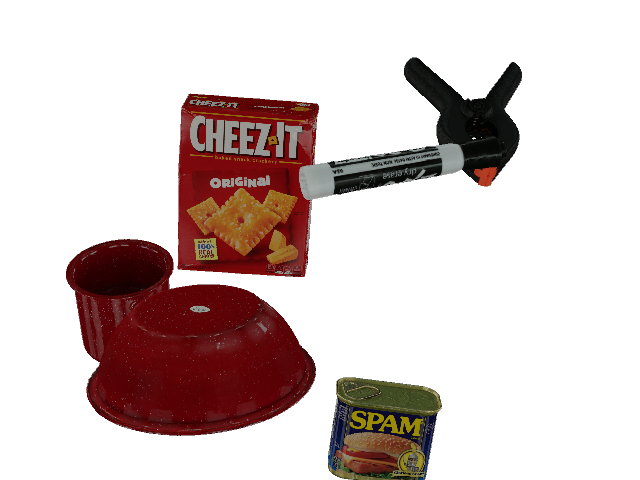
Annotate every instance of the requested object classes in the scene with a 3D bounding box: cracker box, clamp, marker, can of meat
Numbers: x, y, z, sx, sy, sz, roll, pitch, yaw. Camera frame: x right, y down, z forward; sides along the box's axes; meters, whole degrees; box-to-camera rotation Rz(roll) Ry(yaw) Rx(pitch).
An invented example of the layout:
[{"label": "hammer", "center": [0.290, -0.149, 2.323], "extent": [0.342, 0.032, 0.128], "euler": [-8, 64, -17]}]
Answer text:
[{"label": "cracker box", "center": [-0.091, -0.065, 1.323], "extent": [0.164, 0.214, 0.072], "euler": [5, 22, 1]}, {"label": "clamp", "center": [0.139, -0.123, 1.037], "extent": [0.120, 0.039, 0.171], "euler": [4, 44, 4]}, {"label": "marker", "center": [0.048, -0.042, 0.601], "extent": [0.121, 0.020, 0.020], "euler": [-11, 3, -14]}, {"label": "can of meat", "center": [0.060, 0.186, 1.035], "extent": [0.102, 0.084, 0.057], "euler": [8, 16, -2]}]

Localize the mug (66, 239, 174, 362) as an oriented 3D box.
[{"label": "mug", "center": [-0.167, 0.063, 0.937], "extent": [0.093, 0.081, 0.117], "euler": [-20, 37, -28]}]

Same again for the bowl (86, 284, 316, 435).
[{"label": "bowl", "center": [-0.084, 0.073, 0.746], "extent": [0.162, 0.055, 0.162], "euler": [-2, 20, 1]}]
